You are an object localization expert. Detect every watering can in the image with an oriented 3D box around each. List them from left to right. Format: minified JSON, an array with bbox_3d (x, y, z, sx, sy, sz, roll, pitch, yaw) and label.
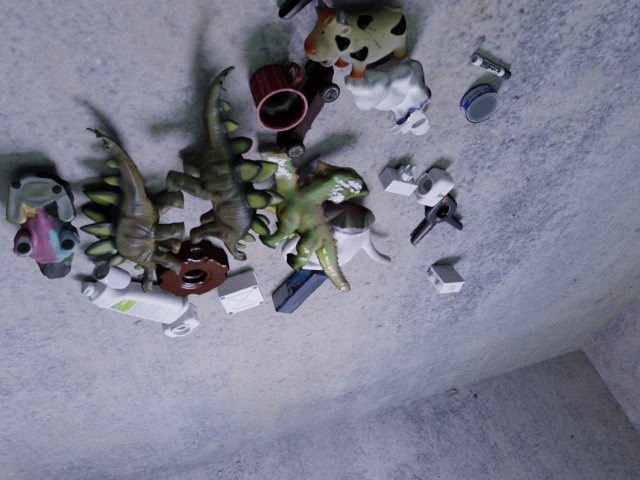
[{"bbox_3d":[0.073,-0.002,1.323,0.348,0.106,0.219,0,-41,-28],"label":"watering can"}]

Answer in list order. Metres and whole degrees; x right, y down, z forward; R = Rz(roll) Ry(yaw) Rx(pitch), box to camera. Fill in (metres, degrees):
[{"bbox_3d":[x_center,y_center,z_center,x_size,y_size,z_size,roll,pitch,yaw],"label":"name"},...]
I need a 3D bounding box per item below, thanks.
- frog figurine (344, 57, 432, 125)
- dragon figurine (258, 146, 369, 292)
[{"bbox_3d":[0.113,-0.289,0.951,0.159,0.123,0.138,13,0,-25],"label":"frog figurine"},{"bbox_3d":[0.003,-0.057,1.138,0.405,0.240,0.125,39,24,-27],"label":"dragon figurine"}]
